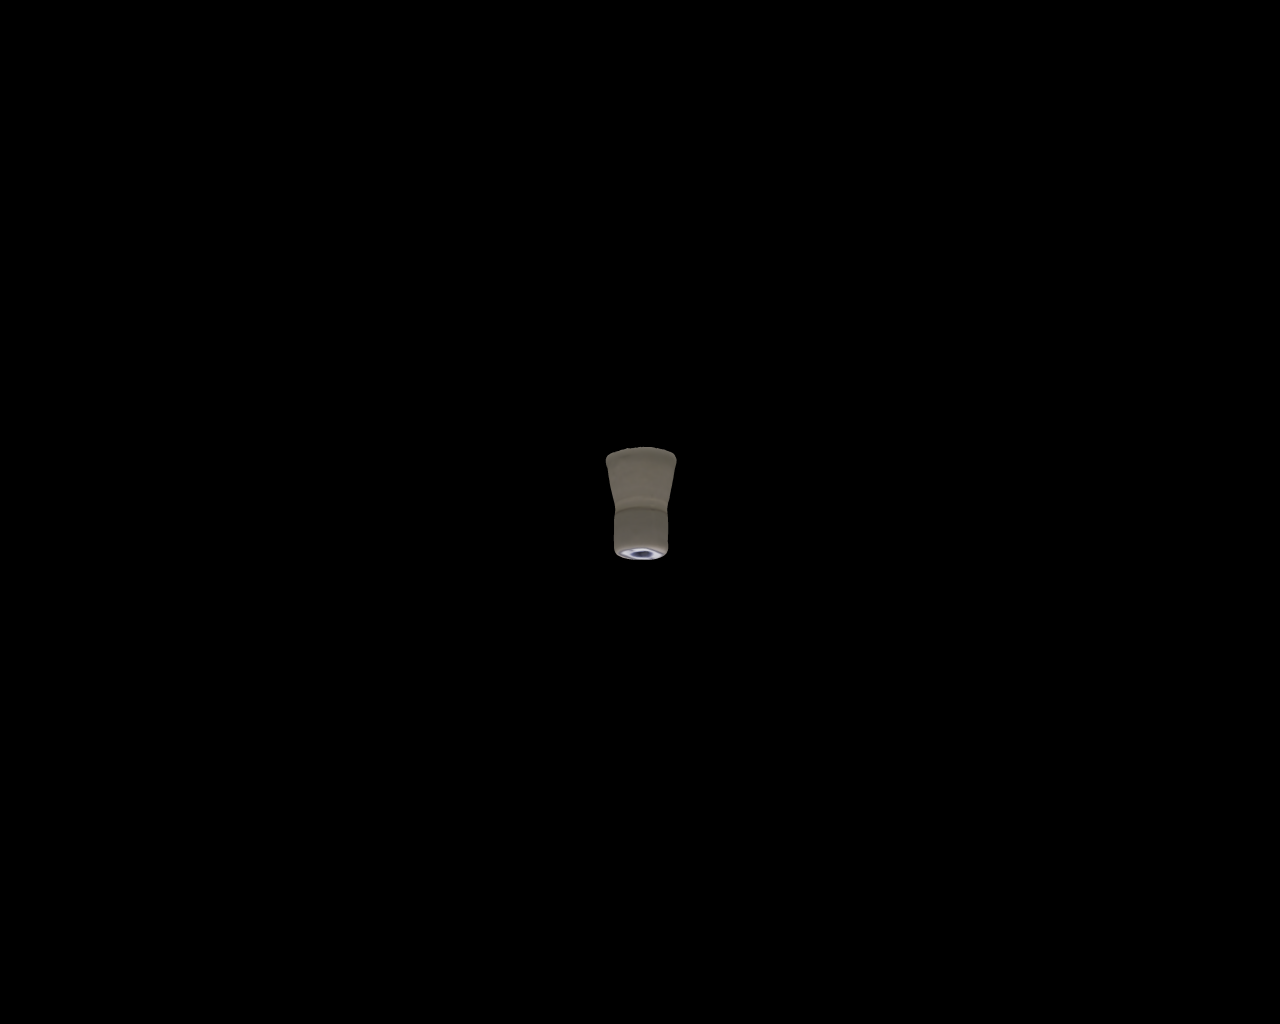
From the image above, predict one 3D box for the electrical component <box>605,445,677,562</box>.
[{"bbox_3d":[0.001,-0.003,0.650,0.044,0.065,0.044,0,-17,0],"label":"electrical component"}]
